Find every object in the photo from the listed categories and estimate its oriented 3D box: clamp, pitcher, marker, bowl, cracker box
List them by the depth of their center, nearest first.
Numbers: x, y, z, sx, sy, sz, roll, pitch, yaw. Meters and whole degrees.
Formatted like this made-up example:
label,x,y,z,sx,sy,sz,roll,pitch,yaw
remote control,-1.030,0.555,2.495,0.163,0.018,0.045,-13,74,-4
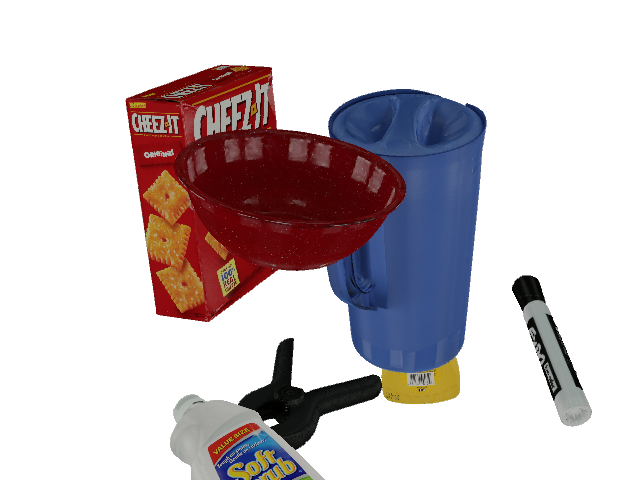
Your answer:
label,x,y,z,sx,sy,sz,roll,pitch,yaw
marker,0.143,0.065,0.670,0.020,0.020,0.121,0,39,-8
bowl,-0.023,-0.024,0.747,0.162,0.055,0.162,6,26,-3
pitcher,0.071,0.000,0.952,0.149,0.243,0.145,-6,31,-4
cracker box,-0.102,-0.051,1.040,0.072,0.214,0.164,6,22,27
clamp,-0.034,0.154,1.049,0.120,0.039,0.171,22,34,37

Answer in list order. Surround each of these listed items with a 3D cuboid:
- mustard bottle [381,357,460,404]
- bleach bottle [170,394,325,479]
label,x,y,z,sx,sy,sz,roll,pitch,yaw
mustard bottle,0.118,0.102,1.291,0.096,0.192,0.058,-3,21,6
bleach bottle,-0.056,0.197,0.830,0.102,0.068,0.251,-19,32,-26
